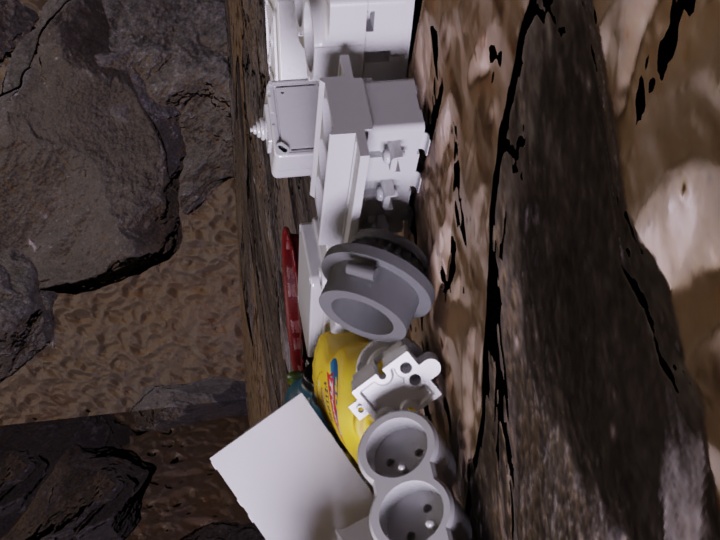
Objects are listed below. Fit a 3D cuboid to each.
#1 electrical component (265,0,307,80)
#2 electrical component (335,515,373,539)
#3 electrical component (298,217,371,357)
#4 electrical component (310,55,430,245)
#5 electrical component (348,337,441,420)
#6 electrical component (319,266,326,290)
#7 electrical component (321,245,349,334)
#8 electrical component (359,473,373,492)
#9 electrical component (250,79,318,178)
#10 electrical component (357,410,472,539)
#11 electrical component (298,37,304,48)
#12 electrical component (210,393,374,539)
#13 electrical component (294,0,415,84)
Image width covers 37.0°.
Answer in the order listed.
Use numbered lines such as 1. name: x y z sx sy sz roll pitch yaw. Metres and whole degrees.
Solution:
1. electrical component: -0.057 -0.220 1.020 0.108 0.056 0.108 -112 19 -61
2. electrical component: 0.022 0.189 0.695 0.064 0.081 0.042 41 152 51
3. electrical component: -0.020 0.016 0.919 0.113 0.057 0.078 95 166 -49
4. electrical component: 0.004 -0.070 0.700 0.121 0.063 0.078 100 162 -58
5. electrical component: 0.022 0.071 0.703 0.048 0.066 0.055 51 -173 -13
6. electrical component: 0.003 0.003 0.754 0.048 0.062 0.048 175 90 -81
7. electrical component: 0.000 0.000 0.817 0.075 0.047 0.083 121 142 -75
8. electrical component: 0.003 0.226 0.939 0.079 0.044 0.077 -149 54 -79
9. electrical component: -0.037 -0.108 0.828 0.061 0.096 0.061 117 146 -74
10. electrical component: 0.042 0.158 0.642 0.073 0.052 0.138 57 -165 -49
11. electrical component: -0.024 -0.201 0.865 0.077 0.043 0.079 99 163 -56
12. electrical component: -0.042 0.186 0.865 0.150 0.089 0.061 55 170 3
13. electrical component: -0.012 -0.190 0.734 0.089 0.062 0.150 95 166 -48
